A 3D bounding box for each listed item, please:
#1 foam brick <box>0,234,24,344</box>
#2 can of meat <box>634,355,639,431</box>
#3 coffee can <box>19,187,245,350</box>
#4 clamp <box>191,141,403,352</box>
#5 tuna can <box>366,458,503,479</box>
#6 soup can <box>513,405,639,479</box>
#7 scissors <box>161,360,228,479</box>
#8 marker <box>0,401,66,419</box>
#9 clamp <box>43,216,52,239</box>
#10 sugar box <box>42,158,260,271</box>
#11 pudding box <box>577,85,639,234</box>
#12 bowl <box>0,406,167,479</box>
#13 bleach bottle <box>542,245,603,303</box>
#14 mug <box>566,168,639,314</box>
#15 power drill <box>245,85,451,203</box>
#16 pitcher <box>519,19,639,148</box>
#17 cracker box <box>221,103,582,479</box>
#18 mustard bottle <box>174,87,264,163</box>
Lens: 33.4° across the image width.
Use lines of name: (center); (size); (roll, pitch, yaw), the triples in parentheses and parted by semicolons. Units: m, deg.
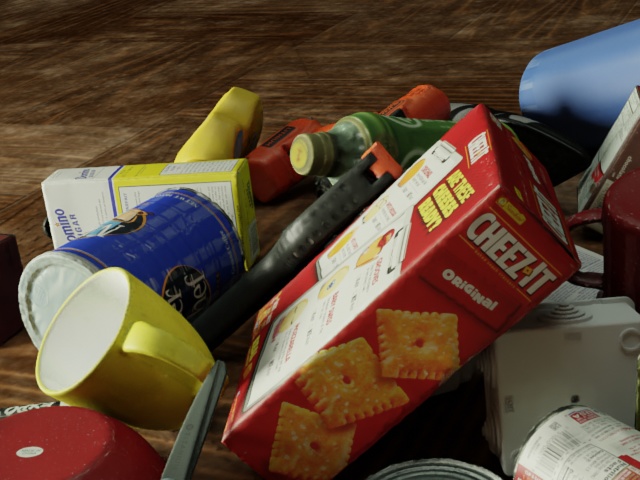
foam brick: (-0.269, 0.038, 0.847); (0.051, 0.078, 0.052); (2, 22, 23)
can of meat: (0.214, 0.090, 0.558); (0.083, 0.102, 0.058); (-19, 25, -33)
coffee can: (-0.136, 0.031, 0.793); (0.103, 0.103, 0.140); (8, 26, 31)
clamp: (-0.005, 0.001, 0.777); (0.210, 0.036, 0.164); (-46, -7, 34)
tuna can: (0.058, 0.149, 0.543); (0.086, 0.034, 0.086); (-5, 22, 2)
soup can: (0.151, 0.130, 0.519); (0.068, 0.068, 0.102); (-18, 24, -26)
scissors: (-0.065, 0.145, 0.540); (0.096, 0.016, 0.201); (16, 48, 25)
marker: (-0.189, 0.117, 0.707); (0.121, 0.020, 0.020); (-8, 22, -3)
clamp: (-0.179, -0.038, 1.059); (0.120, 0.039, 0.171); (6, 25, 26)
sugar box: (-0.146, -0.019, 0.931); (0.176, 0.093, 0.048); (-1, 22, 12)
pudding box: (0.262, -0.068, 0.915); (0.039, 0.114, 0.090); (28, 25, 2)
bowl: (-0.155, 0.139, 0.597); (0.162, 0.055, 0.162); (-6, 22, 2)
bleach bottle: (0.186, 0.059, 0.694); (0.102, 0.068, 0.251); (-30, 35, -28)
mug: (0.199, 0.006, 0.637); (0.117, 0.081, 0.093); (4, 37, 23)
power drill: (0.012, -0.080, 1.019); (0.188, 0.057, 0.184); (-5, 26, 47)
pitcher: (0.318, -0.145, 1.038); (0.144, 0.149, 0.243); (-9, 3, -31)
cracker box: (0.045, 0.034, 0.634); (0.214, 0.072, 0.164); (-43, 13, 19)
mustard bottle: (-0.106, -0.084, 1.076); (0.058, 0.096, 0.191); (22, 26, -1)
